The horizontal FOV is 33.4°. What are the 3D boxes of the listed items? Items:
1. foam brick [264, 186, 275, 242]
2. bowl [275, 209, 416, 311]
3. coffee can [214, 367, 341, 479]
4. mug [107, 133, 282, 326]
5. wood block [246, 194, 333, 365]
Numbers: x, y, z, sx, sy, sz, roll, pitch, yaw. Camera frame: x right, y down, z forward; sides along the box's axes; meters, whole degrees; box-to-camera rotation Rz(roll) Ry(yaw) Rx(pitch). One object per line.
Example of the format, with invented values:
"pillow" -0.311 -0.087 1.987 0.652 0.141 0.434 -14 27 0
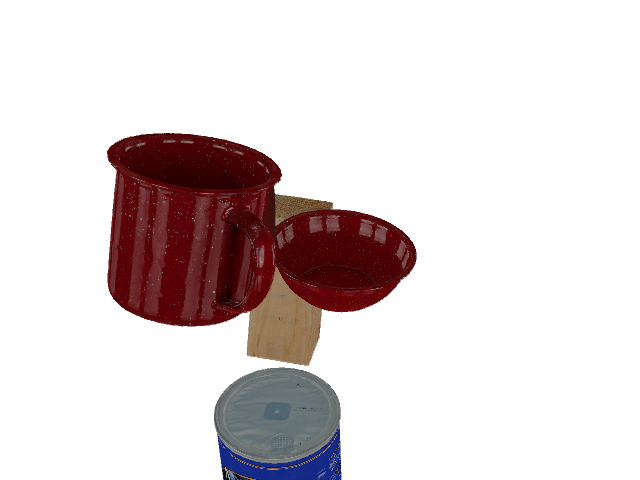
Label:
"foam brick" -0.070 -0.012 0.879 0.053 0.078 0.051 6 24 18
"bowl" 0.021 0.029 1.155 0.162 0.055 0.162 3 33 -2
"coffee can" -0.032 0.193 0.900 0.103 0.140 0.103 -2 36 1
"mug" -0.064 -0.001 0.575 0.093 0.081 0.117 -12 30 -43
"wood block" -0.042 0.052 1.445 0.090 0.206 0.090 8 22 6
